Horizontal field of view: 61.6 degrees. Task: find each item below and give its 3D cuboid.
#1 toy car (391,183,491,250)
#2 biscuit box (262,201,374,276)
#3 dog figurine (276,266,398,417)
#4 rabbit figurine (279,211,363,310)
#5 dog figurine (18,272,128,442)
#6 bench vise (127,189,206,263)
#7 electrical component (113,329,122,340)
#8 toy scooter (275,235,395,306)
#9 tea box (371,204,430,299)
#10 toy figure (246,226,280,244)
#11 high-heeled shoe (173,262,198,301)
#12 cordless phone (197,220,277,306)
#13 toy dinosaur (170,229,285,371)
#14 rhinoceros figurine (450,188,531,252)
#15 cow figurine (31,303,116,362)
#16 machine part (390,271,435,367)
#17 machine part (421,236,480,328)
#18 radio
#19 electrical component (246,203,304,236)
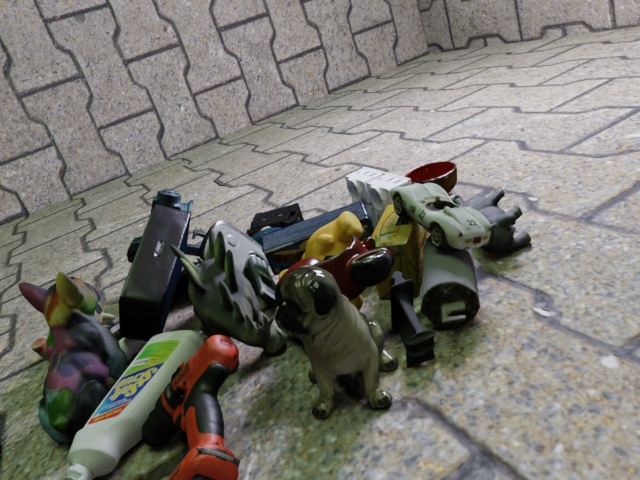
[{"bbox_3d":[0.179,-0.042,0.822,0.073,0.056,0.202,-8,30,-20],"label":"toy car"},{"bbox_3d":[-0.002,-0.003,0.982,0.203,0.059,0.063,-19,34,4],"label":"biscuit box"},{"bbox_3d":[0.017,0.096,0.669,0.121,0.190,0.172,-17,20,2],"label":"dog figurine"},{"bbox_3d":[0.017,0.056,0.874,0.162,0.121,0.173,-18,40,9],"label":"rabbit figurine"},{"bbox_3d":[-0.373,0.158,0.795,0.109,0.219,0.191,-16,21,16],"label":"dog figurine"},{"bbox_3d":[-0.293,0.009,1.186,0.241,0.223,0.129,10,-2,-15],"label":"bench vise"},{"bbox_3d":[-0.376,0.182,0.971,0.063,0.021,0.094,-35,2,-8],"label":"electrical component"},{"bbox_3d":[0.025,0.042,0.772,0.184,0.075,0.135,-22,16,22],"label":"toy scooter"},{"bbox_3d":[0.136,0.012,0.896,0.068,0.098,0.170,-7,23,24],"label":"tea box"},{"bbox_3d":[-0.140,0.012,1.162,0.155,0.057,0.064,-12,45,7],"label":"toy figure"},{"bbox_3d":[-0.230,0.089,1.086,0.145,0.086,0.249,35,73,20],"label":"high-heeled shoe"},{"bbox_3d":[-0.142,0.053,0.965,0.088,0.146,0.184,-50,29,4],"label":"cordless phone"},{"bbox_3d":[-0.142,0.092,0.795,0.105,0.198,0.472,-31,23,-21],"label":"toy dinosaur"},{"bbox_3d":[0.280,-0.032,0.929,0.112,0.073,0.190,-29,24,2],"label":"rhinoceros figurine"},{"bbox_3d":[-0.450,0.162,1.004,0.085,0.127,0.195,-18,36,1],"label":"cow figurine"},{"bbox_3d":[0.118,0.107,0.729,0.039,0.084,0.139,-2,32,-8],"label":"machine part"},{"bbox_3d":[0.188,0.051,0.788,0.079,0.079,0.243,-11,24,18],"label":"machine part"},{"bbox_3d":[-0.291,0.060,0.957,0.073,0.131,0.230,13,45,-8],"label":"radio"},{"bbox_3d":[-0.099,-0.036,1.247,0.115,0.058,0.134,-12,23,11],"label":"electrical component"}]
